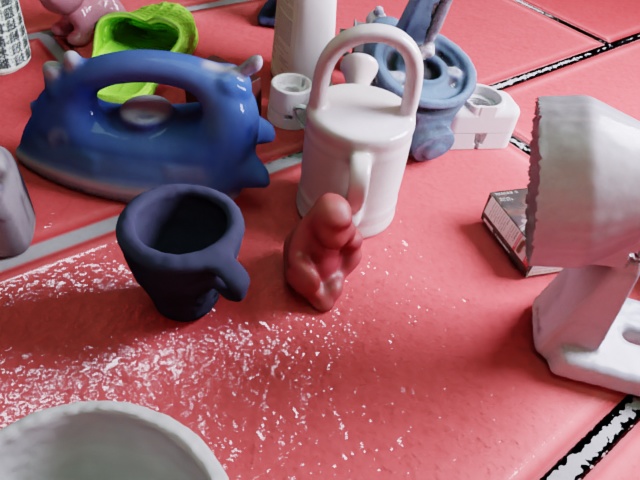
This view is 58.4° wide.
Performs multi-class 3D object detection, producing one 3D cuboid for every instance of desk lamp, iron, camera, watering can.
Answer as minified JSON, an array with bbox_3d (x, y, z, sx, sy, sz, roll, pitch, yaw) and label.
[{"bbox_3d":[0.229,0.005,0.426,0.203,0.213,0.118,14,44,6],"label":"desk lamp"},{"bbox_3d":[-0.172,-0.120,0.544,0.258,0.141,0.118,4,44,-5],"label":"iron"},{"bbox_3d":[-0.323,-0.061,0.487,0.143,0.101,0.136,-2,45,-11],"label":"camera"},{"bbox_3d":[0.033,-0.107,0.526,0.101,0.194,0.172,-10,47,-19],"label":"watering can"}]

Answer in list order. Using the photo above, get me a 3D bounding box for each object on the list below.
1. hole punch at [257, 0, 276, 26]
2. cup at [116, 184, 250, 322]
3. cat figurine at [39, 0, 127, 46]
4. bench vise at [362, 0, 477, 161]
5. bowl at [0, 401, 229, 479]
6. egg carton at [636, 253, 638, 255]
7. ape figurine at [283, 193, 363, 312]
[{"bbox_3d":[-0.038,-0.380,0.872,0.101,0.091,0.108,9,44,1],"label":"hole punch"},{"bbox_3d":[-0.095,0.025,0.439,0.117,0.095,0.092,37,50,26],"label":"cup"},{"bbox_3d":[-0.318,-0.325,0.749,0.067,0.118,0.128,34,49,24],"label":"cat figurine"},{"bbox_3d":[0.095,-0.225,0.640,0.122,0.220,0.206,-24,52,-30],"label":"bench vise"},{"bbox_3d":[-0.124,0.174,0.294,0.167,0.075,0.167,5,44,-4],"label":"bowl"},{"bbox_3d":[0.379,0.018,0.542,0.107,0.069,0.150,-11,47,-20],"label":"egg carton"},{"bbox_3d":[0.004,0.002,0.482,0.078,0.092,0.076,-17,49,-24],"label":"ape figurine"}]
